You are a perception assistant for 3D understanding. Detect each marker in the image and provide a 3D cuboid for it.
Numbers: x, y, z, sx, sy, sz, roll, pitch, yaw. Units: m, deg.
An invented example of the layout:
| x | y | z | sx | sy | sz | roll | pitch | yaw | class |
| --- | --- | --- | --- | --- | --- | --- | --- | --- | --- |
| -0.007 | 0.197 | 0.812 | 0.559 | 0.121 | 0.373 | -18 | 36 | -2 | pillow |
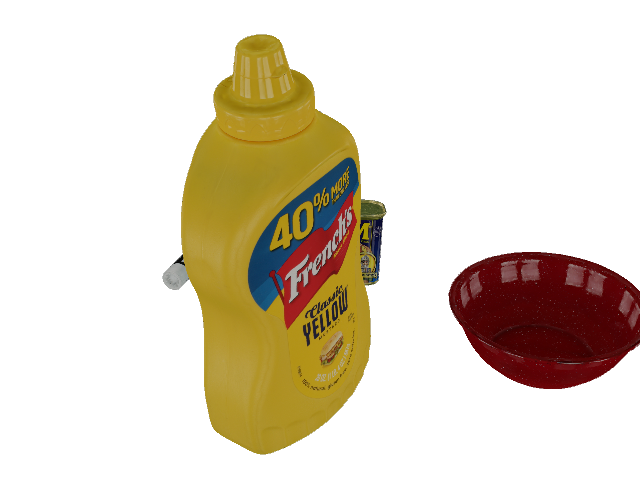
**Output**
| x | y | z | sx | sy | sz | roll | pitch | yaw | class |
| --- | --- | --- | --- | --- | --- | --- | --- | --- | --- |
| -0.104 | 0.006 | 0.953 | 0.020 | 0.020 | 0.121 | 0 | 28 | 25 | marker |

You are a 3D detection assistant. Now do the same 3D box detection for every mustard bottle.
| x | y | z | sx | sy | sz | roll | pitch | yaw | class |
| --- | --- | --- | --- | --- | --- | --- | --- | --- | --- |
| -0.018 | -0.001 | 0.473 | 0.058 | 0.192 | 0.096 | 23 | 45 | 32 | mustard bottle |

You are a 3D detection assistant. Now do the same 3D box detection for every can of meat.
| x | y | z | sx | sy | sz | roll | pitch | yaw | class |
| --- | --- | --- | --- | --- | --- | --- | --- | --- | --- |
| 0.017 | 0.002 | 1.156 | 0.102 | 0.084 | 0.057 | 2 | 18 | -3 | can of meat |

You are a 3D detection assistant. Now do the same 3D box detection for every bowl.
| x | y | z | sx | sy | sz | roll | pitch | yaw | class |
| --- | --- | --- | --- | --- | --- | --- | --- | --- | --- |
| 0.184 | 0.072 | 0.873 | 0.162 | 0.055 | 0.162 | 0 | 31 | 0 | bowl |

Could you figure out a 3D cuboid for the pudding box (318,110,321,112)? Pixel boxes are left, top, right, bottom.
| x | y | z | sx | sy | sz | roll | pitch | yaw | class |
| --- | --- | --- | --- | --- | --- | --- | --- | --- | --- |
| -0.022 | -0.026 | 0.756 | 0.039 | 0.113 | 0.090 | 7 | -41 | 3 | pudding box |
